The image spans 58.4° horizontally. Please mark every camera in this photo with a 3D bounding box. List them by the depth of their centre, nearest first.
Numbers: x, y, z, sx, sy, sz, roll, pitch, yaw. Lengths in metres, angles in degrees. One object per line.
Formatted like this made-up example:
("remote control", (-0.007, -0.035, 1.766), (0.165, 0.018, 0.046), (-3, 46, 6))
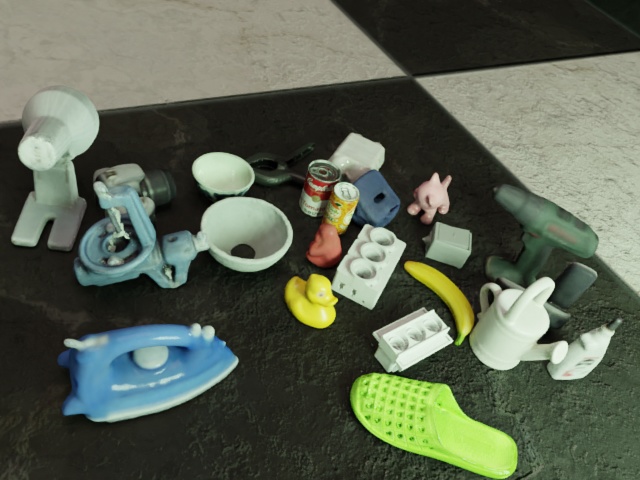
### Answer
("camera", (-0.329, -0.084, 1.049), (0.137, 0.101, 0.143), (-20, 57, -33))

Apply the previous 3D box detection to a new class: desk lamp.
("desk lamp", (-0.450, -0.126, 0.970), (0.118, 0.213, 0.203), (6, 46, -12))

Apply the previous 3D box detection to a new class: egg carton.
("egg carton", (0.083, -0.179, 1.298), (0.107, 0.069, 0.150), (26, 45, 7))

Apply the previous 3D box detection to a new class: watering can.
("watering can", (0.351, 0.139, 0.995), (0.172, 0.194, 0.101), (35, 47, 15))

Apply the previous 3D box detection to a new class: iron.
("iron", (-0.234, 0.162, 0.817), (0.259, 0.141, 0.118), (-7, 50, -24))

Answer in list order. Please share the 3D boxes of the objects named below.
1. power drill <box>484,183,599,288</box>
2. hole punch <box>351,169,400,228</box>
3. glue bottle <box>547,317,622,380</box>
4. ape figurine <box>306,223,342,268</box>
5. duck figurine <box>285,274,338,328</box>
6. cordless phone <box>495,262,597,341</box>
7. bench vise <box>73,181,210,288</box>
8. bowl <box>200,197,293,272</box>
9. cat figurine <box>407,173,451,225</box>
("power drill", (0.413, 0.003, 1.136), (0.229, 0.208, 0.075), (19, 45, 0))
("hole punch", (0.114, -0.082, 1.201), (0.101, 0.091, 0.109), (36, 47, 16))
("glue bottle", (0.473, 0.188, 1.004), (0.078, 0.173, 0.037), (-2, 48, -19))
("ape figurine", (0.010, 0.004, 1.084), (0.078, 0.092, 0.076), (-28, 61, -36))
("duck figurine", (-0.011, 0.093, 0.996), (0.104, 0.086, 0.078), (40, 48, 20))
("cordless phone", (0.416, 0.087, 1.073), (0.147, 0.185, 0.094), (27, 45, 8))
("bench vise", (-0.287, -0.017, 0.915), (0.208, 0.220, 0.121), (-18, 55, -31))
("bowl", (-0.138, 0.001, 1.050), (0.167, 0.075, 0.167), (9, 45, -10))
("cat figurine", (0.246, -0.099, 1.242), (0.067, 0.118, 0.128), (39, 48, 19))
